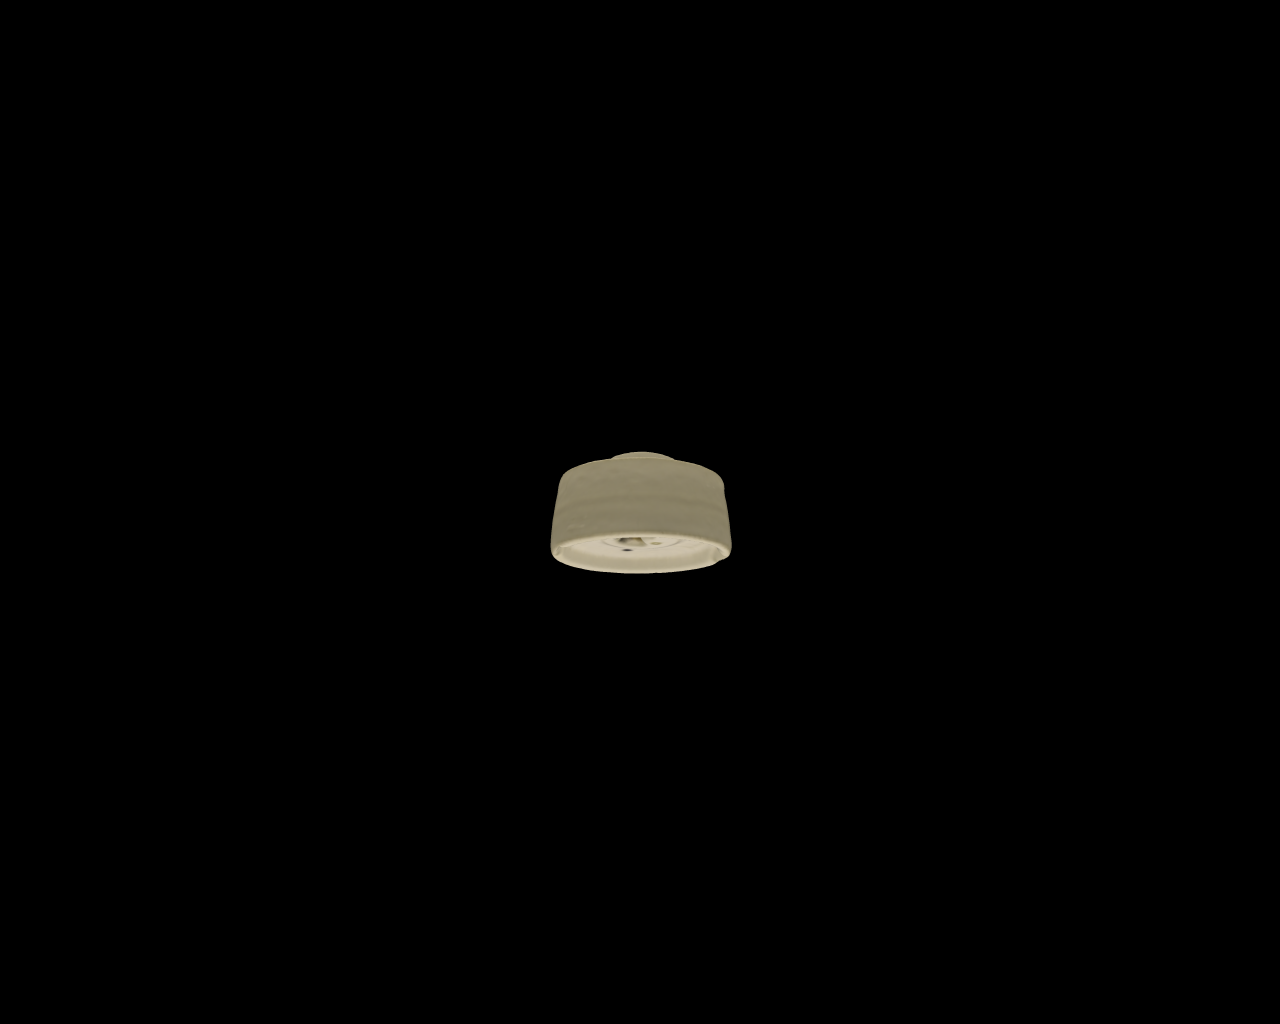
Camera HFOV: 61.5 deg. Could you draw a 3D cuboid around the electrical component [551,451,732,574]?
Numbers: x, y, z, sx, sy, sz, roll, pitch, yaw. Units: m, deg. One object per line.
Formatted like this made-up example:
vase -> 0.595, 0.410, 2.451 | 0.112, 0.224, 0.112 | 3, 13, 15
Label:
electrical component -> 0.001, -0.003, 0.650 | 0.108, 0.060, 0.108 | 0, -15, 0
